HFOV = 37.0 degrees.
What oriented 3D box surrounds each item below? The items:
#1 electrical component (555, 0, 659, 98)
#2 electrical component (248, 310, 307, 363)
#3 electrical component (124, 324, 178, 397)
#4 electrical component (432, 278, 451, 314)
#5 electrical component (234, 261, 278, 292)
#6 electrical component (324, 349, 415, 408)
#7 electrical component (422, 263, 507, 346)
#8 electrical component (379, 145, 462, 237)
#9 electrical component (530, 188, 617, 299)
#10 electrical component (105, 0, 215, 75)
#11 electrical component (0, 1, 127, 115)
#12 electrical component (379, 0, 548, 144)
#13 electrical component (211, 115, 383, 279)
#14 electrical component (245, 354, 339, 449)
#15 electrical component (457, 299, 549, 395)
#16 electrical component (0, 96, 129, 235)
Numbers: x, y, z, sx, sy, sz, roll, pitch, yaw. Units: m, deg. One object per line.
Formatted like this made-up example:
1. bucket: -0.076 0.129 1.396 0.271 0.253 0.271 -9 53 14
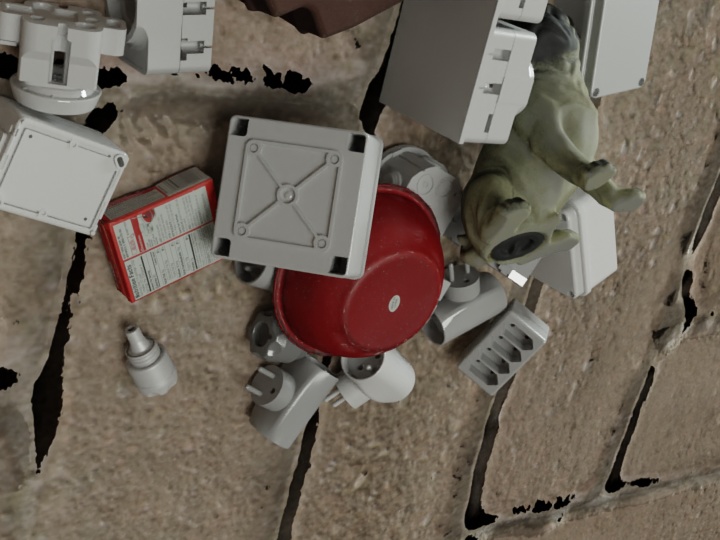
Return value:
1. electrical component: 0.220 -0.217 0.969 0.078 0.057 0.113 -17 124 -31
2. electrical component: -0.061 0.058 0.918 0.062 0.043 0.043 12 107 -44
3. electrical component: -0.168 0.069 0.845 0.035 0.035 0.061 -33 128 -19
4. electrical component: 0.045 0.015 0.976 0.055 0.048 0.066 25 98 -52
5. electrical component: -0.058 -0.001 0.885 0.081 0.043 0.043 17 103 -43
6. electrical component: 0.003 0.101 0.990 0.079 0.043 0.077 -35 149 8
7. electrical component: 0.096 0.022 1.019 0.077 0.044 0.079 -27 129 -24
8. electrical component: 0.043 -0.063 0.923 0.080 0.051 0.080 -19 125 -29
9. electrical component: 0.200 -0.038 1.044 0.057 0.078 0.113 -33 131 -23
10. electrical component: -0.133 -0.180 0.716 0.056 0.050 0.089 -11 121 -34
11. electrical component: -0.193 -0.135 0.688 0.078 0.058 0.057 5 117 -18
12. electrical component: 0.091 -0.203 0.841 0.060 0.105 0.186 -3 116 -38
13. electrical component: -0.046 -0.054 0.799 0.056 0.109 0.108 -3 102 -78
14. electrical component: -0.069 0.107 0.940 0.077 0.043 0.079 -54 135 0
15. electrical component: 0.146 0.070 1.078 0.083 0.047 0.075 -49 -179 25
16. electrical component: -0.214 -0.071 0.707 0.096 0.061 0.061 18 103 -43
